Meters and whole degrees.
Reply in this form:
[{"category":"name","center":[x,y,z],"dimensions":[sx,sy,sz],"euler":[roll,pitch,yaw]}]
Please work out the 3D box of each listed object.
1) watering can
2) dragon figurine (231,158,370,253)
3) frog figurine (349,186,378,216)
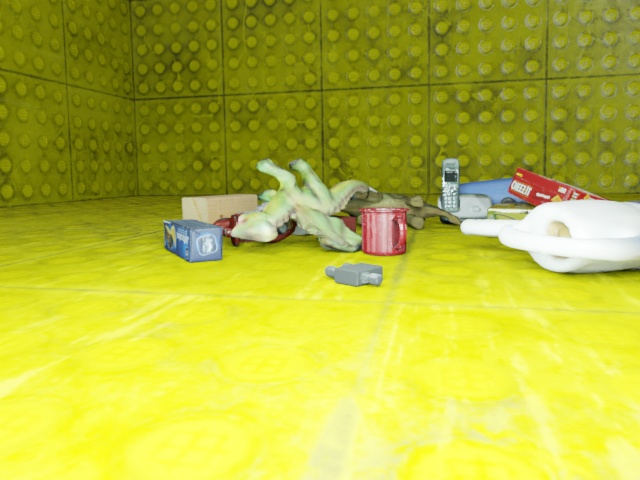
[{"category":"watering can","center":[0.373,-0.011,0.787],"dimensions":[0.224,0.103,0.349],"euler":[-1,7,-9]},{"category":"dragon figurine","center":[0.003,-0.052,1.032],"dimensions":[0.411,0.119,0.247],"euler":[-5,44,-35]},{"category":"frog figurine","center":[0.166,-0.122,1.613],"dimensions":[0.159,0.124,0.136],"euler":[-13,-13,-2]}]
